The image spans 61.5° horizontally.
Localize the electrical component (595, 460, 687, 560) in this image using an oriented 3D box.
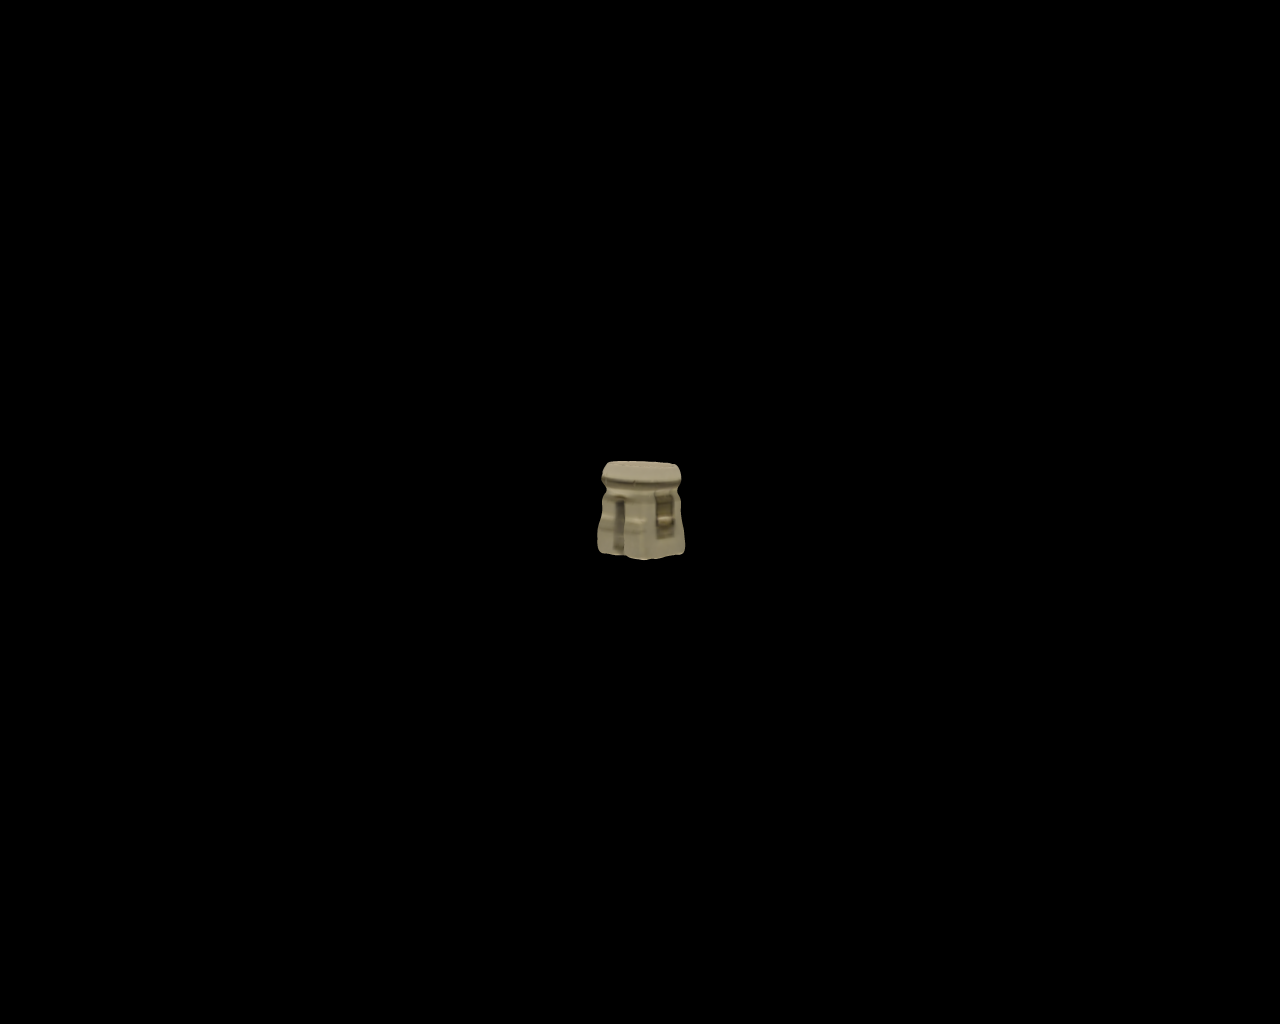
[{"bbox_3d":[0.001,-0.003,0.650,0.048,0.055,0.066,-6,9,-43],"label":"electrical component"}]
